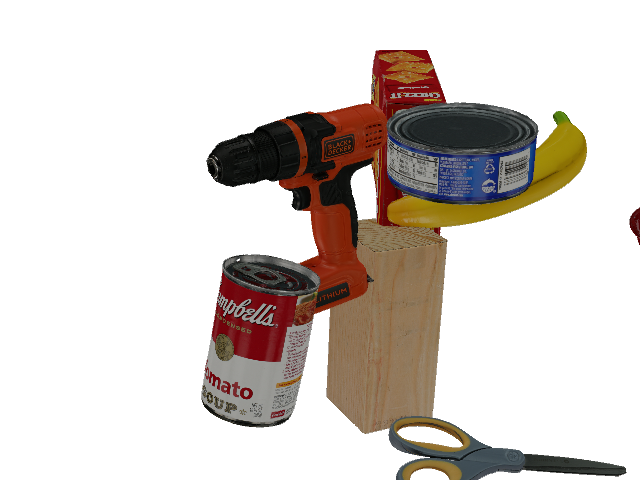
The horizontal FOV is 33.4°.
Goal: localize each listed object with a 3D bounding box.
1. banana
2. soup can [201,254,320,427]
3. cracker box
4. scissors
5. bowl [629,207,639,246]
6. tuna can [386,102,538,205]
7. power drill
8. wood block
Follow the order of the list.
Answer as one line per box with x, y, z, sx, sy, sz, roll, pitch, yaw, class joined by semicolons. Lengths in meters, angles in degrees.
0.147;-0.048;0.846;0.197;0.037;0.070;-27;27;-25;banana
-0.043;0.069;0.738;0.068;0.102;0.068;10;17;-3;soup can
0.094;-0.108;1.189;0.072;0.164;0.213;0;24;1;cracker box
0.150;0.198;0.898;0.202;0.016;0.096;14;40;14;scissors
0.412;0.010;1.146;0.162;0.055;0.162;-1;26;0;bowl
0.081;-0.051;0.614;0.086;0.034;0.086;-1;24;0;tuna can
-0.017;-0.023;0.970;0.184;0.188;0.057;-17;32;-31;power drill
0.068;0.087;1.135;0.090;0.206;0.091;-8;23;-25;wood block
